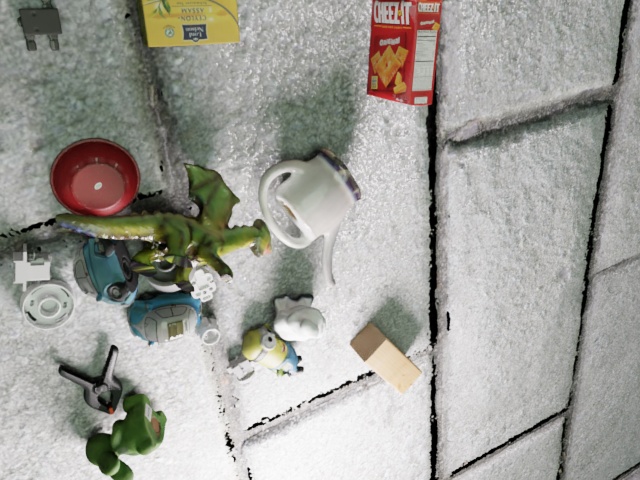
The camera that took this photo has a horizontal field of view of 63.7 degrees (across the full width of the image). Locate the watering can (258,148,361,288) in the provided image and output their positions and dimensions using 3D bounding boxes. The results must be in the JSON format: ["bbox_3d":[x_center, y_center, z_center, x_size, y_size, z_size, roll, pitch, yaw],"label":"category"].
[{"bbox_3d":[0.004,-0.060,1.183,0.225,0.105,0.342,-42,123,-8],"label":"watering can"}]

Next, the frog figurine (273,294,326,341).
[{"bbox_3d":[-0.041,0.204,1.236,0.136,0.162,0.122,24,100,-33],"label":"frog figurine"}]

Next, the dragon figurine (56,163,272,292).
[{"bbox_3d":[-0.266,-0.044,1.017,0.407,0.120,0.248,29,53,-25],"label":"dragon figurine"}]
